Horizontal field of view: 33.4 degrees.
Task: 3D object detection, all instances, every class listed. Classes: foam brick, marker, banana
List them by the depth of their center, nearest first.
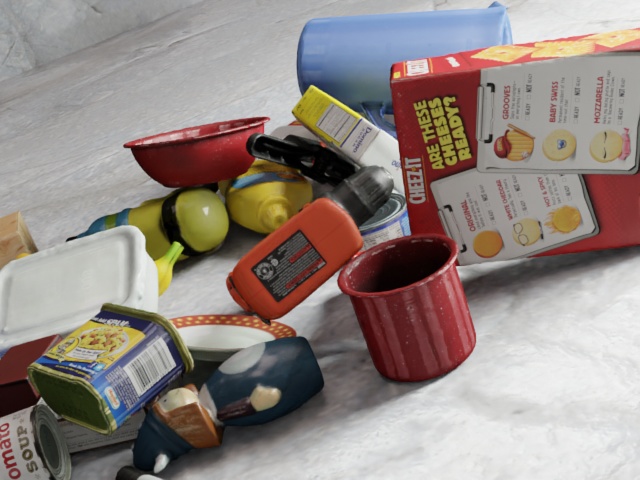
[{"bbox_3d":[-0.104,0.177,0.736,0.121,0.020,0.020,5,33,47],"label":"marker"},{"bbox_3d":[-0.254,0.128,0.938,0.053,0.051,0.078,-15,22,16],"label":"foam brick"},{"bbox_3d":[-0.231,0.043,1.100,0.198,0.037,0.069,-3,60,18],"label":"banana"}]

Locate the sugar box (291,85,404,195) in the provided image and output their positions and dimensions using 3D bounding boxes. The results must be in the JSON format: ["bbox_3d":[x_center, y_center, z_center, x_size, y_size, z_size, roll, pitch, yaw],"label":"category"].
[{"bbox_3d":[0.044,-0.101,1.114,0.048,0.093,0.176,-55,33,2],"label":"sugar box"}]

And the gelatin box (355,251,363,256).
[{"bbox_3d":[0.065,0.033,0.917,0.073,0.030,0.089,-15,23,9],"label":"gelatin box"}]

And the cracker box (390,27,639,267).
[{"bbox_3d":[0.172,-0.073,0.856,0.214,0.164,0.072,-7,21,7],"label":"cracker box"}]

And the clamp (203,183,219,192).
[{"bbox_3d":[-0.146,-0.070,1.321,0.120,0.039,0.171,-36,10,49],"label":"clamp"}]

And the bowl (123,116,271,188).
[{"bbox_3d":[-0.128,-0.092,1.152,0.162,0.055,0.162,-9,11,2],"label":"bowl"}]

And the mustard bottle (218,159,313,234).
[{"bbox_3d":[-0.058,-0.050,1.179,0.096,0.058,0.192,-5,20,-9],"label":"mustard bottle"}]

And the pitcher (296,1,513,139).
[{"bbox_3d":[0.099,-0.194,1.233,0.243,0.145,0.149,3,24,16],"label":"pitcher"}]

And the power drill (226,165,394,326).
[{"bbox_3d":[-0.006,0.001,0.910,0.184,0.057,0.187,-41,1,2],"label":"power drill"}]

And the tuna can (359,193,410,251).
[{"bbox_3d":[0.050,-0.013,1.033,0.086,0.034,0.086,-17,22,7],"label":"tuna can"}]

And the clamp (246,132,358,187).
[{"bbox_3d":[0.009,-0.078,1.164,0.164,0.036,0.210,27,9,1],"label":"clamp"}]

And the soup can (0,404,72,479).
[{"bbox_3d":[-0.248,0.172,0.804,0.102,0.068,0.068,-20,22,1],"label":"soup can"}]

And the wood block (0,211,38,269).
[{"bbox_3d":[-0.419,0.054,1.201,0.206,0.091,0.090,-23,21,-7],"label":"wood block"}]

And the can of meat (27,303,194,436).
[{"bbox_3d":[-0.162,0.098,0.819,0.102,0.057,0.083,7,37,45],"label":"can of meat"}]

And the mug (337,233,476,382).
[{"bbox_3d":[0.062,0.050,0.807,0.093,0.081,0.117,-31,24,-26],"label":"mug"}]

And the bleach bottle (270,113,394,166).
[{"bbox_3d":[0.024,-0.141,1.328,0.250,0.068,0.103,-30,27,-17],"label":"bleach bottle"}]

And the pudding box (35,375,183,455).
[{"bbox_3d":[-0.178,0.134,0.877,0.114,0.039,0.090,-16,23,14],"label":"pudding box"}]
